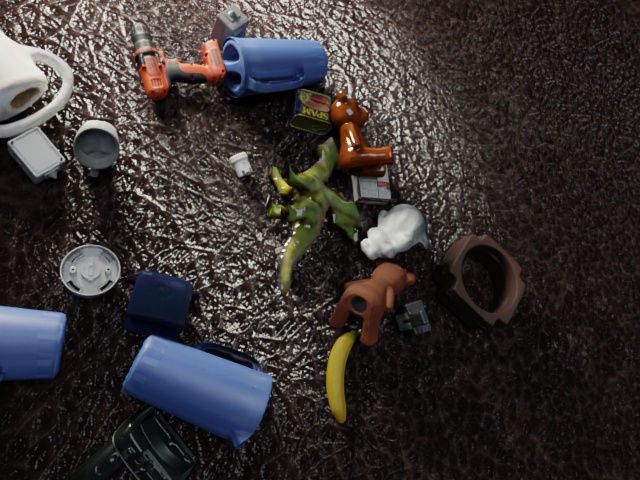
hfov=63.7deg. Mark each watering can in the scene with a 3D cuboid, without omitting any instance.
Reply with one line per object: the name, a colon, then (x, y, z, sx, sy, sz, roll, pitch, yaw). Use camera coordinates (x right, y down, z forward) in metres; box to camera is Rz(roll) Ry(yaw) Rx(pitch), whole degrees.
watering can: (-0.636, -0.269, 0.939, 0.224, 0.102, 0.353, 47, 60, -1)

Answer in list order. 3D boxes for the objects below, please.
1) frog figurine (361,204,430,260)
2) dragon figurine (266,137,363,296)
frog figurine: (0.168, -0.020, 1.210, 0.160, 0.120, 0.140, -7, 42, -17)
dragon figurine: (0.003, -0.058, 1.149, 0.242, 0.120, 0.418, 13, 61, -30)
